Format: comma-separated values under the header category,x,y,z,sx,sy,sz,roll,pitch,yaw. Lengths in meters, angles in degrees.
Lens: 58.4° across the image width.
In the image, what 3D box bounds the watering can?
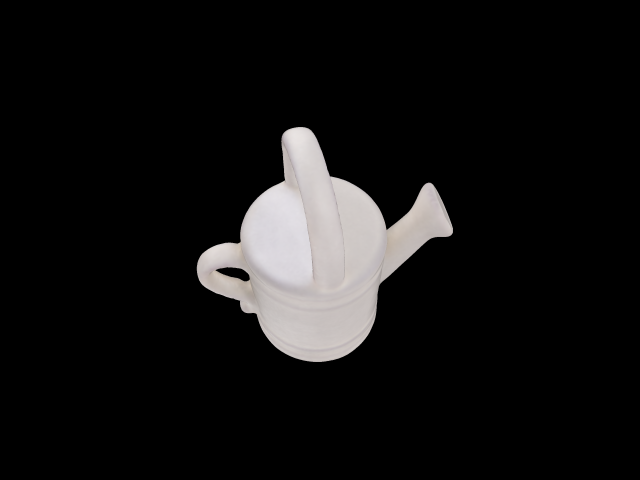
category,x,y,z,sx,sy,sz,roll,pitch,yaw
watering can,0.003,0.000,0.401,0.173,0.194,0.100,-30,62,-18
